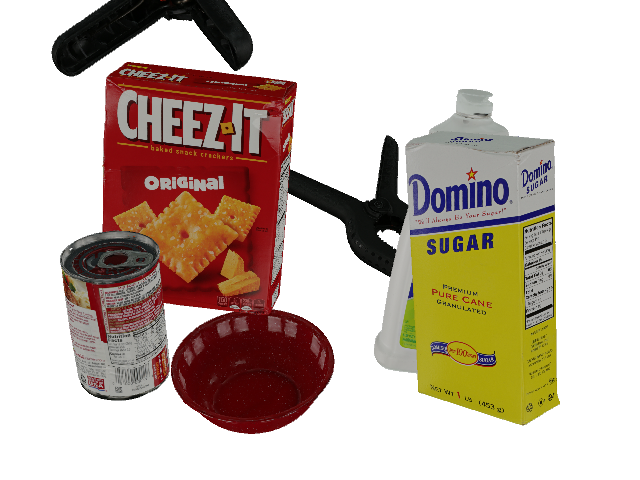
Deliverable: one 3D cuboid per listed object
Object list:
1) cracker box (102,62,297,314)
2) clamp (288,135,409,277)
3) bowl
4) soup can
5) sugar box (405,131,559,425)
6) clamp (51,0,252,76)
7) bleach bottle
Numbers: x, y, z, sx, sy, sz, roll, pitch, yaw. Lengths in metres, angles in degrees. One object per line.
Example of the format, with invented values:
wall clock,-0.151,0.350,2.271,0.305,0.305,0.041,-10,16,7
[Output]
cracker box,-0.114,-0.045,0.985,0.164,0.214,0.072,7,22,5
clamp,0.049,-0.029,1.173,0.164,0.210,0.036,-12,-37,-21
bowl,-0.065,0.140,1.063,0.162,0.055,0.162,-2,37,2
soup can,-0.143,0.054,0.755,0.068,0.102,0.068,-1,29,0
sugar box,0.103,0.021,0.686,0.048,0.176,0.094,-20,20,-40
clamp,-0.082,-0.155,0.670,0.120,0.171,0.039,10,-42,12
bleach bottle,0.111,-0.007,0.938,0.102,0.251,0.068,5,18,0
